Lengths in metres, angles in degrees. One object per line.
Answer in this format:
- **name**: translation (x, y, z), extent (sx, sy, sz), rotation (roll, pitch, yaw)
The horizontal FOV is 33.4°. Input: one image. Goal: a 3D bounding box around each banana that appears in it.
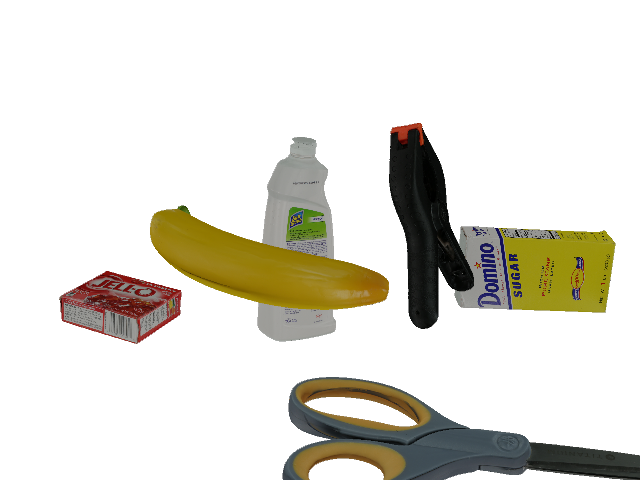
- **banana**: translation (-0.050, 0.009, 0.698), extent (0.198, 0.037, 0.069), rotation (21, 38, 36)

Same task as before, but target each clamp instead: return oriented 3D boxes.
- **clamp**: translation (0.088, -0.011, 0.915), extent (0.039, 0.171, 0.120), rotation (-13, 17, 23)

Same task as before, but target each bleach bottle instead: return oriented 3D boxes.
- **bleach bottle**: translation (-0.023, -0.004, 1.326), extent (0.102, 0.251, 0.068), rotation (-8, 22, -32)

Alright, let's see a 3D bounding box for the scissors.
- **scissors**: translation (0.071, 0.105, 0.477), extent (0.202, 0.016, 0.096), rotation (13, 31, 22)

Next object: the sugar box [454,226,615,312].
- **sugar box**: translation (0.251, 0.035, 1.261), extent (0.176, 0.093, 0.048), rotation (1, 20, -3)

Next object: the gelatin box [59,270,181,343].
- **gelatin box**: translation (-0.187, 0.060, 1.003), extent (0.089, 0.030, 0.073), rotation (14, 23, 23)
